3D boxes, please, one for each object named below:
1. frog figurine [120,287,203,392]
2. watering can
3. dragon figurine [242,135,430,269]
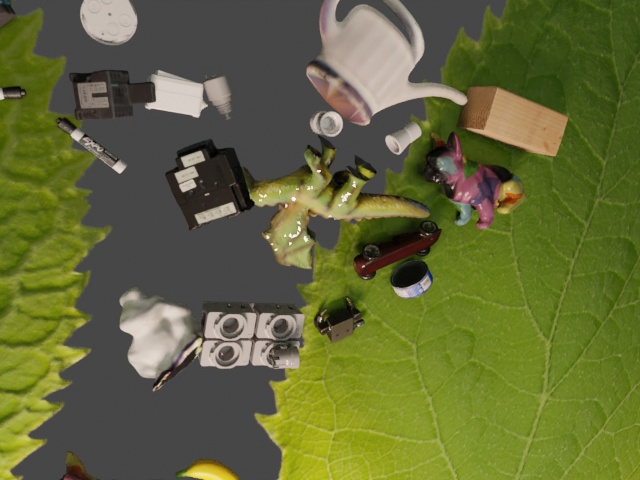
[{"bbox_3d":[-0.287,0.159,0.896,0.160,0.123,0.136,43,104,11],"label":"frog figurine"},{"bbox_3d":[0.118,-0.302,0.940,0.344,0.105,0.225,39,87,-25],"label":"watering can"},{"bbox_3d":[0.003,-0.049,0.975,0.407,0.124,0.240,28,109,-25],"label":"dragon figurine"}]
